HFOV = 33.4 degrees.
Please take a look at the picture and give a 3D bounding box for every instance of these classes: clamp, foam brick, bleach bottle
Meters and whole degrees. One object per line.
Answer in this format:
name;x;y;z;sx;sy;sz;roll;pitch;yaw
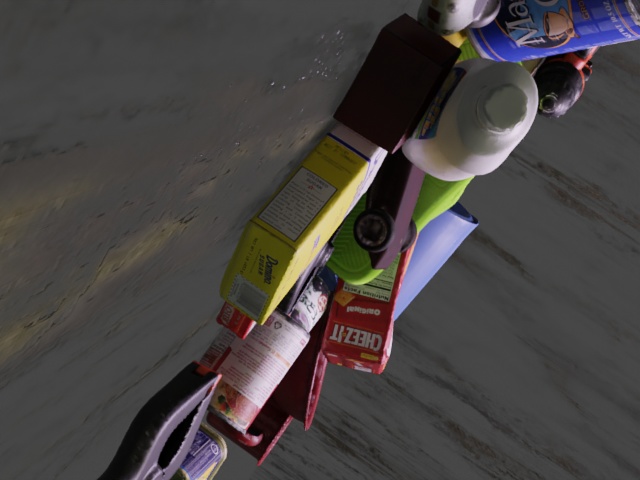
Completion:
clamp;-0.006;0.001;0.954;0.171;0.039;0.120;-62;167;-2
foam brick;0.056;-0.111;0.761;0.078;0.053;0.051;-59;173;31
bleach bottle;0.115;-0.094;0.780;0.102;0.068;0.251;-60;-178;1
clamp;-0.142;0.189;0.822;0.209;0.036;0.164;-55;161;-30

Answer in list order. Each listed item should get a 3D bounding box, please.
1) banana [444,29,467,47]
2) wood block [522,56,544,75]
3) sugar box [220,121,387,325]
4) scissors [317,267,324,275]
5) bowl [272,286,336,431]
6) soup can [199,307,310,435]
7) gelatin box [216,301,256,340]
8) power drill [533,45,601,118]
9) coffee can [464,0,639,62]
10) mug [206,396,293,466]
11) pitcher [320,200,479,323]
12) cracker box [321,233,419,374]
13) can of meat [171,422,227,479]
banana;0.106;-0.180;0.886;0.197;0.037;0.070;-52;-174;-27
wood block;0.221;-0.246;1.156;0.206;0.090;0.091;-56;174;0
sugar box;-0.004;-0.026;0.790;0.176;0.048;0.093;-49;171;-41
scissors;-0.011;0.036;1.198;0.201;0.016;0.096;-54;172;-15
bowl;-0.022;0.123;1.166;0.162;0.055;0.162;13;89;-85
soup can;-0.063;0.106;0.915;0.102;0.068;0.068;-55;174;-12
gelatin box;-0.041;0.026;0.849;0.089;0.030;0.073;-50;173;-43
power drill;0.287;-0.221;1.104;0.188;0.057;0.184;-56;180;30
coffee can;0.192;-0.197;0.828;0.141;0.102;0.102;-4;-143;43
mug;-0.080;0.201;1.219;0.093;0.081;0.117;-58;174;18
pitcher;0.072;0.026;1.349;0.243;0.149;0.145;-54;-171;14
cracker box;0.062;0.030;1.138;0.164;0.072;0.213;72;31;-79
can of meat;-0.144;0.233;1.017;0.102;0.057;0.083;-58;172;20
